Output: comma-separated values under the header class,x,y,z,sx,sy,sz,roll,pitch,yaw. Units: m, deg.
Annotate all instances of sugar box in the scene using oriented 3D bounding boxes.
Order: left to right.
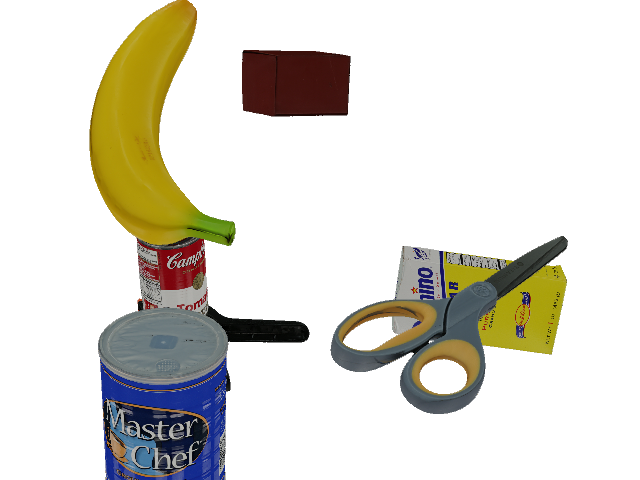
class,x,y,z,sx,sy,sz,roll,pitch,yaw
sugar box,0.169,0.065,1.157,0.176,0.093,0.048,6,22,1

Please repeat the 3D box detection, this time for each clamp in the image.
class,x,y,z,sx,sy,sz,roll,pitch,yaw
clamp,-0.140,0.113,1.258,0.210,0.036,0.164,14,24,24

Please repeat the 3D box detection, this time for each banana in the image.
class,x,y,z,sx,sy,sz,roll,pitch,yaw
banana,-0.093,-0.064,0.590,0.069,0.198,0.037,-4,-40,-11

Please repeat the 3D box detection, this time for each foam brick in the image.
class,x,y,z,sx,sy,sz,roll,pitch,yaw
foam brick,-0.020,-0.132,0.896,0.078,0.051,0.053,-6,16,-35

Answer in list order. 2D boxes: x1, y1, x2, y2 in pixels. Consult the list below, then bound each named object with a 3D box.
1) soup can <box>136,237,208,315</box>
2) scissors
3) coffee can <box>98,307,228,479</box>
class,x,y,z,sx,sy,sz,roll,pitch,yaw
soup can,-0.150,0.031,1.082,0.068,0.102,0.068,0,32,0
scissors,0.102,0.048,0.638,0.201,0.016,0.096,-16,43,-27
coffee can,-0.128,0.141,0.877,0.103,0.140,0.103,3,27,-2
